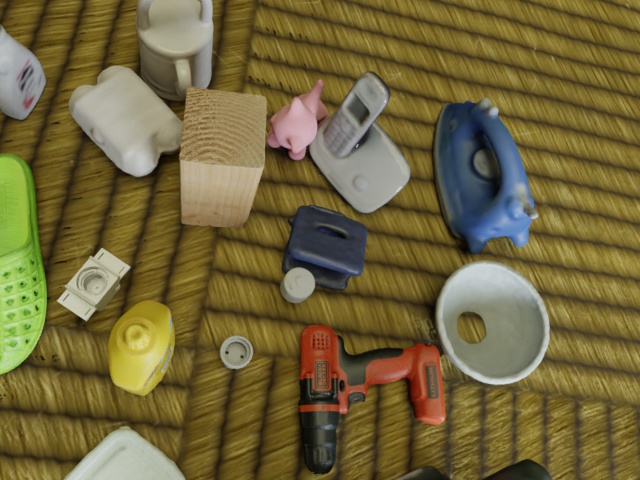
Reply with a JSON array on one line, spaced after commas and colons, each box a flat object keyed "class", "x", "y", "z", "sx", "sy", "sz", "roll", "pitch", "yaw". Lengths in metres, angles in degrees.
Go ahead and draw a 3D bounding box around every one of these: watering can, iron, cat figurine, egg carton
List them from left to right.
[{"class": "egg carton", "x": -0.259, "y": -0.160, "z": 0.772, "sx": 0.150, "sy": 0.069, "sz": 0.107, "roll": 45, "pitch": 68, "yaw": 3}, {"class": "watering can", "x": -0.195, "y": -0.283, "z": 0.759, "sx": 0.101, "sy": 0.194, "sz": 0.173, "roll": -33, "pitch": 82, "yaw": -20}, {"class": "cat figurine", "x": -0.028, "y": -0.171, "z": 0.805, "sx": 0.067, "sy": 0.117, "sz": 0.128, "roll": 31, "pitch": 68, "yaw": -2}, {"class": "iron", "x": 0.244, "y": -0.117, "z": 0.841, "sx": 0.119, "sy": 0.141, "sz": 0.258, "roll": -9, "pitch": 75, "yaw": -16}]

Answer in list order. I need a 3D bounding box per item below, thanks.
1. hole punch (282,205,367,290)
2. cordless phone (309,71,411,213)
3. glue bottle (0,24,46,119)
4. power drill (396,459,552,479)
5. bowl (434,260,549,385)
[{"class": "hole punch", "x": 0.007, "y": 0.003, "z": 0.772, "sx": 0.109, "sy": 0.091, "sz": 0.101, "roll": 17, "pitch": 70, "yaw": -8}, {"class": "cordless phone", "x": 0.068, "y": -0.131, "z": 0.779, "sx": 0.094, "sy": 0.185, "sz": 0.147, "roll": -40, "pitch": 85, "yaw": -21}, {"class": "glue bottle", "x": -0.384, "y": -0.222, "z": 0.705, "sx": 0.037, "sy": 0.173, "sz": 0.078, "roll": 16, "pitch": 70, "yaw": -8}, {"class": "power drill", "x": 0.138, "y": 0.312, "z": 0.643, "sx": 0.230, "sy": 0.208, "sz": 0.075, "roll": -17, "pitch": 77, "yaw": -18}, {"class": "bowl", "x": 0.226, "y": 0.118, "z": 0.797, "sx": 0.168, "sy": 0.074, "sz": 0.167, "roll": 4, "pitch": 72, "yaw": -12}]
